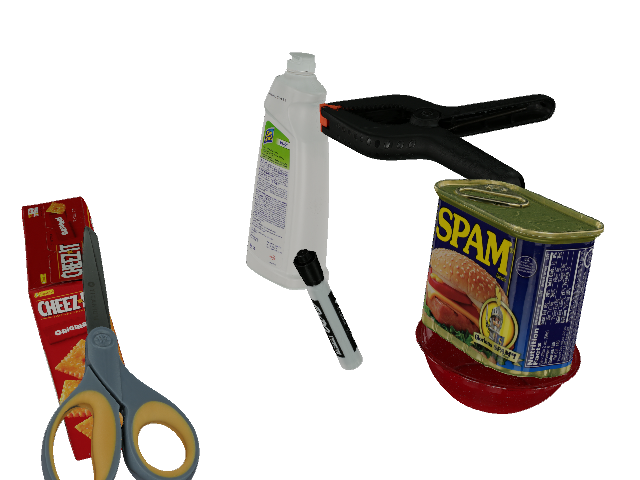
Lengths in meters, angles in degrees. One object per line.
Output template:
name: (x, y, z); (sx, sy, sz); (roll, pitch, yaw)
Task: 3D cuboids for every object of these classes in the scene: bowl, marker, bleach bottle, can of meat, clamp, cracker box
bowl: (0.171, 0.123, 1.055); (0.162, 0.055, 0.162); (5, 26, -2)
marker: (0.006, 0.054, 0.834); (0.020, 0.121, 0.020); (-15, 36, 11)
bleach bottle: (-0.027, -0.079, 1.182); (0.067, 0.251, 0.103); (-9, 24, -40)
can of meat: (0.102, 0.019, 0.592); (0.057, 0.084, 0.102); (-3, 20, -28)
clamp: (0.103, -0.101, 0.954); (0.210, 0.036, 0.164); (13, 36, 23)
cracker box: (-0.245, 0.087, 1.085); (0.072, 0.214, 0.164); (-12, 33, -11)

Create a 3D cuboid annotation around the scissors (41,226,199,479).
scissors: (-0.113, 0.073, 0.640); (0.096, 0.201, 0.016); (13, -45, -10)
